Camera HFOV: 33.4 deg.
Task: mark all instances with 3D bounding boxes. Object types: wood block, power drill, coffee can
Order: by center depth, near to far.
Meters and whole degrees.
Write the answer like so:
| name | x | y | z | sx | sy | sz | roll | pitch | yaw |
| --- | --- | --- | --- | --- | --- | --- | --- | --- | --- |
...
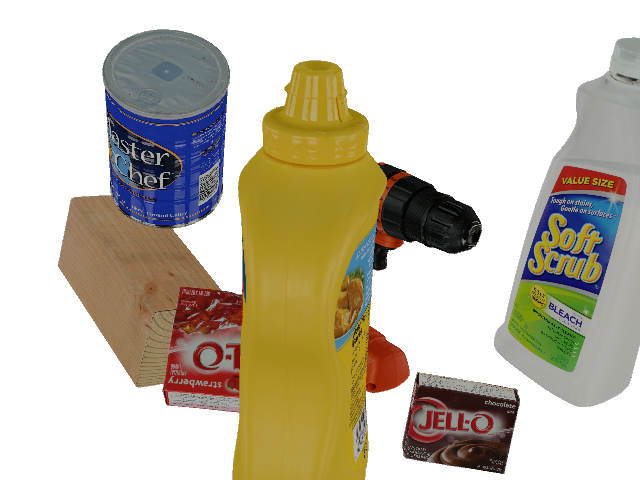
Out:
| name | x | y | z | sx | sy | sz | roll | pitch | yaw |
| --- | --- | --- | --- | --- | --- | --- | --- | --- | --- |
| power drill | 0.048 | 0.028 | 0.892 | 0.057 | 0.188 | 0.185 | -14 | 29 | -42 |
| coffee can | -0.132 | -0.094 | 0.915 | 0.102 | 0.103 | 0.140 | 0 | -39 | -8 |
| wood block | -0.182 | 0.045 | 1.084 | 0.090 | 0.091 | 0.206 | -4 | 35 | -37 |

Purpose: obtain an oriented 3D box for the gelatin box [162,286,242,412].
| name | x | y | z | sx | sy | sz | roll | pitch | yaw |
| --- | --- | --- | --- | --- | --- | --- | --- | --- | --- |
| gelatin box | -0.051 | 0.070 | 0.677 | 0.089 | 0.073 | 0.030 | 5 | -31 | 0 |

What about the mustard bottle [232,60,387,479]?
| name | x | y | z | sx | sy | sz | roll | pitch | yaw |
| --- | --- | --- | --- | --- | --- | --- | --- | --- | --- |
| mustard bottle | -0.005 | 0.022 | 0.439 | 0.058 | 0.192 | 0.096 | 8 | 25 | 10 |

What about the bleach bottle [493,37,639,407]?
| name | x | y | z | sx | sy | sz | roll | pitch | yaw |
| --- | --- | --- | --- | --- | --- | --- | --- | --- | --- |
| bleach bottle | 0.182 | -0.014 | 0.714 | 0.068 | 0.251 | 0.103 | -18 | 37 | -31 |

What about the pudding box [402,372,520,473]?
| name | x | y | z | sx | sy | sz | roll | pitch | yaw |
| --- | --- | --- | --- | --- | --- | --- | --- | --- | --- |
| pudding box | 0.151 | 0.196 | 1.151 | 0.113 | 0.090 | 0.039 | 8 | 21 | 1 |
